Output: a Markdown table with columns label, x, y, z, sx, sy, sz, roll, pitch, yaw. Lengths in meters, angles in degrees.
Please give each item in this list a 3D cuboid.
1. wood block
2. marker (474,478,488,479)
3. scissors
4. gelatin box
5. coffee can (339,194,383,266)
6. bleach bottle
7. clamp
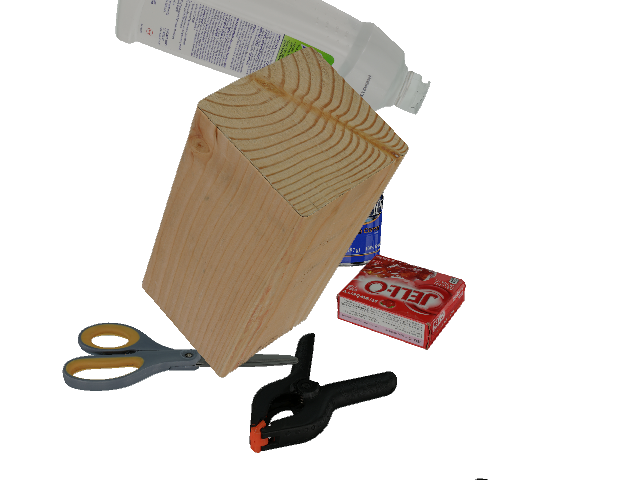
| label | x | y | z | sx | sy | sz | roll | pitch | yaw |
| --- | --- | --- | --- | --- | --- | --- | --- | --- | --- |
| wood block | -0.037 | -0.011 | 0.671 | 0.090 | 0.091 | 0.206 | -33 | -16 | -33 |
| marker | 0.096 | 0.194 | 0.672 | 0.020 | 0.121 | 0.020 | 1 | 36 | -1 |
| scissors | -0.129 | 0.096 | 0.951 | 0.201 | 0.016 | 0.096 | -7 | 32 | -18 |
| gelatin box | 0.070 | 0.051 | 0.917 | 0.089 | 0.030 | 0.073 | 17 | 37 | 26 |
| coffee can | 0.016 | -0.053 | 1.116 | 0.103 | 0.140 | 0.103 | 3 | 13 | -1 |
| bleach bottle | -0.035 | -0.159 | 0.855 | 0.251 | 0.068 | 0.103 | 23 | -31 | -2 |
| clamp | -0.019 | 0.152 | 1.081 | 0.171 | 0.039 | 0.120 | -24 | 35 | -38 |
